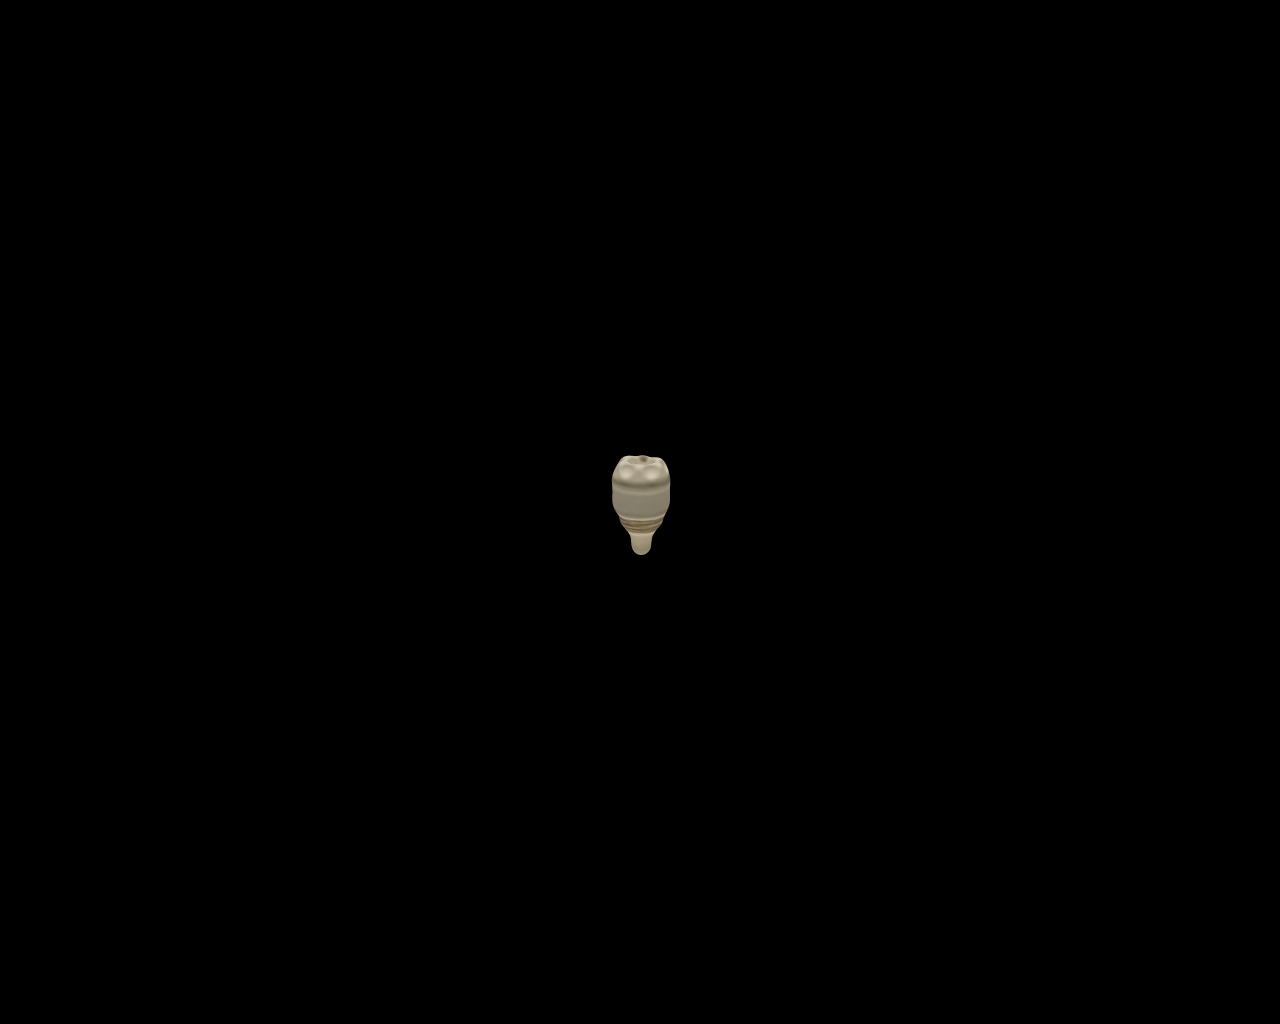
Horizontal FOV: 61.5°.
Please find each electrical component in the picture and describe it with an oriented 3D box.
[{"bbox_3d":[0.001,-0.003,0.650,0.035,0.061,0.035,0,19,0],"label":"electrical component"}]
